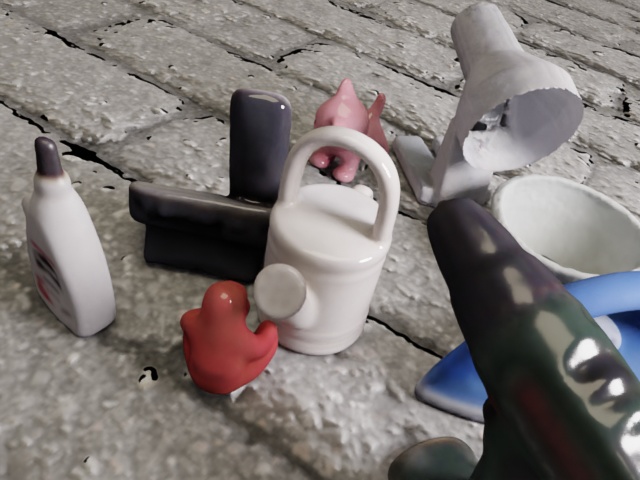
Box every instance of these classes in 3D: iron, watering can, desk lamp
[{"bbox_3d":[0.214,0.077,0.469,0.259,0.141,0.118,-3,44,-16],"label":"iron"},{"bbox_3d":[0.006,0.002,0.459,0.101,0.194,0.173,9,42,-3],"label":"watering can"},{"bbox_3d":[0.172,-0.134,0.636,0.118,0.213,0.203,-2,44,-16],"label":"desk lamp"}]

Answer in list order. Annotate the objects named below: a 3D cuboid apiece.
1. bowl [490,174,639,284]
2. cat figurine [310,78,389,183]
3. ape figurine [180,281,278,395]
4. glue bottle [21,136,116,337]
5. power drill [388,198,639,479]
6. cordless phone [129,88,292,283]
[{"bbox_3d":[0.251,0.007,0.605,0.167,0.075,0.167,7,42,-6],"label":"bowl"},{"bbox_3d":[0.037,-0.135,0.676,0.067,0.118,0.128,36,47,24],"label":"cat figurine"},{"bbox_3d":[-0.073,0.069,0.444,0.077,0.092,0.076,22,43,11],"label":"ape figurine"},{"bbox_3d":[-0.195,-0.004,0.433,0.078,0.173,0.037,33,46,22],"label":"glue bottle"},{"bbox_3d":[0.112,0.117,0.350,0.076,0.208,0.229,-14,48,-26],"label":"power drill"},{"bbox_3d":[-0.095,-0.061,0.511,0.147,0.185,0.094,8,42,-5],"label":"cordless phone"}]
